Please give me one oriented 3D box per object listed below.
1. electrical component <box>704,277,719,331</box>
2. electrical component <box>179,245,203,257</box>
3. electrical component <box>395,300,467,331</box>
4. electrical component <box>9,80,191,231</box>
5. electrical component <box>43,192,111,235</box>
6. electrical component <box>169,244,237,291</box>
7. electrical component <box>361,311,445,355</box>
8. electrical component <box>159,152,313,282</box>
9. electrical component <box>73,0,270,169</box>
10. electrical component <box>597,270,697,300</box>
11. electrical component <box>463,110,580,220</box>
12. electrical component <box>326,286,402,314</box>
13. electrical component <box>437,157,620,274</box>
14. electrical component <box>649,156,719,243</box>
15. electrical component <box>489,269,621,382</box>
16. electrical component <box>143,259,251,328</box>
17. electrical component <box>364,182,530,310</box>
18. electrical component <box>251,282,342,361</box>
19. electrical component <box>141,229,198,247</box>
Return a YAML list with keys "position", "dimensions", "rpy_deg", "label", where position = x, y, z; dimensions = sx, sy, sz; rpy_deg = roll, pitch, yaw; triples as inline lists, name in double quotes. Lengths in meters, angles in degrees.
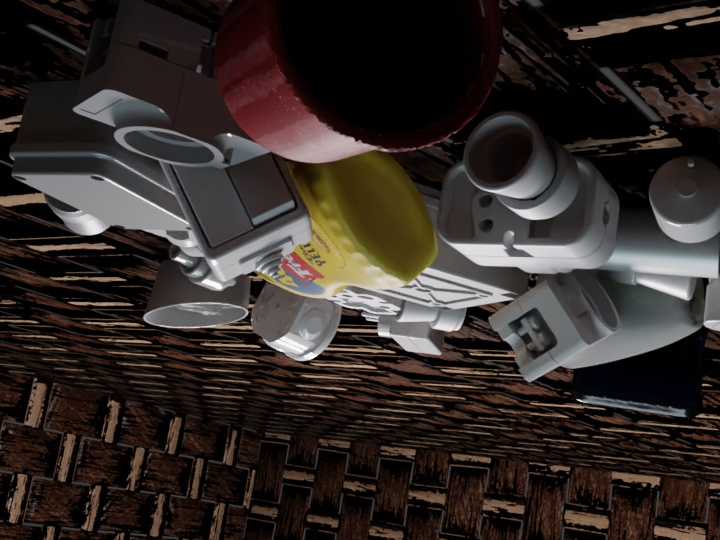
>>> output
- position: [0.240, 0.008, 0.687]
  dimensions: [0.044, 0.065, 0.044]
  rpy_deg: [9, 167, 2]
  label: "electrical component"
- position: [-0.115, -0.028, 0.848]
  dimensions: [0.044, 0.044, 0.065]
  rpy_deg: [20, 169, -37]
  label: "electrical component"
- position: [0.063, 0.029, 0.953]
  dimensions: [0.055, 0.045, 0.045]
  rpy_deg: [12, 167, -11]
  label: "electrical component"
- position: [-0.148, -0.067, 0.660]
  dimensions: [0.078, 0.057, 0.113]
  rpy_deg: [3, 166, 27]
  label: "electrical component"
- position: [-0.204, -0.054, 0.787]
  dimensions: [0.045, 0.045, 0.055]
  rpy_deg: [9, 167, 1]
  label: "electrical component"
- position: [-0.138, -0.009, 0.939]
  dimensions: [0.043, 0.043, 0.062]
  rpy_deg: [-3, 161, 44]
  label: "electrical component"
- position: [0.040, 0.049, 1.050]
  dimensions: [0.076, 0.047, 0.083]
  rpy_deg: [6, 167, 16]
  label: "electrical component"
- position: [-0.068, -0.040, 0.602]
  dimensions: [0.062, 0.096, 0.061]
  rpy_deg: [-26, 168, -6]
  label: "electrical component"
- position: [-0.089, -0.087, 0.534]
  dimensions: [0.089, 0.055, 0.050]
  rpy_deg: [18, 165, -32]
  label: "electrical component"
- position: [0.191, -0.006, 0.718]
  dimensions: [0.065, 0.044, 0.044]
  rpy_deg: [9, 168, 22]
  label: "electrical component"
- position: [0.087, -0.054, 0.572]
  dimensions: [0.045, 0.045, 0.055]
  rpy_deg: [0, 165, 35]
  label: "electrical component"
- position: [0.005, -0.003, 0.829]
  dimensions: [0.058, 0.057, 0.078]
  rpy_deg: [1, 165, 34]
  label: "electrical component"
- position: [0.102, -0.032, 0.640]
  dimensions: [0.095, 0.053, 0.059]
  rpy_deg: [2, 165, 30]
  label: "electrical component"
- position: [0.185, -0.034, 0.599]
  dimensions: [0.040, 0.040, 0.078]
  rpy_deg: [4, 166, 23]
  label: "electrical component"
- position: [0.134, 0.033, 0.715]
  dimensions: [0.056, 0.050, 0.089]
  rpy_deg: [-36, 168, 25]
  label: "electrical component"
- position: [-0.158, 0.026, 1.058]
  dimensions: [0.099, 0.064, 0.099]
  rpy_deg: [9, 167, 2]
  label: "electrical component"
- position: [0.049, -0.013, 0.755]
  dimensions: [0.109, 0.056, 0.109]
  rpy_deg: [16, 166, -25]
  label: "electrical component"
- position: [-0.061, 0.042, 1.026]
  dimensions: [0.080, 0.080, 0.051]
  rpy_deg: [-4, 157, 45]
  label: "electrical component"
- position: [-0.126, -0.041, 0.777]
  dimensions: [0.077, 0.043, 0.079]
  rpy_deg: [9, 159, -1]
  label: "electrical component"
